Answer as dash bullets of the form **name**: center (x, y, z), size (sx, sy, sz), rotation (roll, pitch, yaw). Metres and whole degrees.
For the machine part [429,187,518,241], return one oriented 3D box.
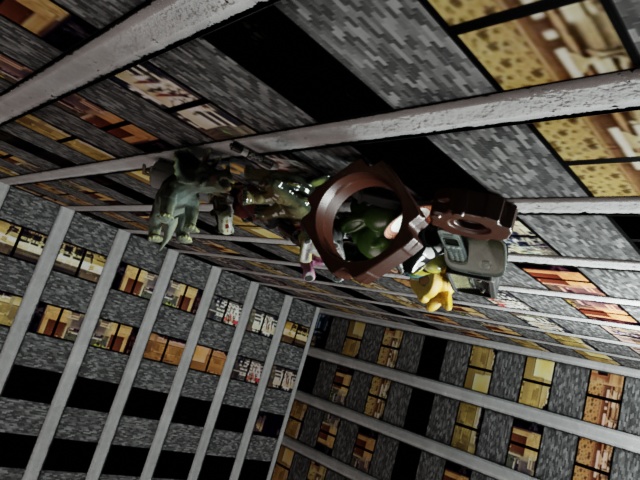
- **machine part**: center (0.304, -0.047, 1.076), size (0.179, 0.056, 0.179), rotation (15, 169, 3)

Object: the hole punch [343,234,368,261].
- **hole punch**: center (0.114, 0.003, 1.430), size (0.116, 0.092, 0.142), rotation (13, 147, 1)

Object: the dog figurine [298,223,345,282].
- **dog figurine**: center (-0.003, -0.004, 1.339), size (0.108, 0.219, 0.191), rotation (-5, 126, -2)

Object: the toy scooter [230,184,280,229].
- **toy scooter**: center (-0.191, -0.101, 1.447), size (0.184, 0.075, 0.135), rotation (21, 154, 50)

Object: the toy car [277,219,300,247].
- **toy car**: center (-0.084, -0.019, 1.630), size (0.089, 0.053, 0.202), rotation (24, -175, -42)

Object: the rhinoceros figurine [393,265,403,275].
- **rhinoceros figurine**: center (0.203, 0.033, 1.462), size (0.112, 0.073, 0.190), rotation (42, 159, 4)

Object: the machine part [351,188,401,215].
- **machine part**: center (0.119, -0.093, 1.163), size (0.139, 0.039, 0.084), rotation (18, 163, 2)

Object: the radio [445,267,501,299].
- **radio**: center (0.436, 0.101, 1.514), size (0.131, 0.073, 0.229), rotation (12, 167, 23)

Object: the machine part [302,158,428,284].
- **machine part**: center (0.084, -0.034, 1.013), size (0.201, 0.201, 0.087), rotation (61, -165, 26)

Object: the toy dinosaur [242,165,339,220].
- **toy dinosaur**: center (-0.052, -0.090, 1.221), size (0.199, 0.105, 0.471), rotation (6, 178, 9)

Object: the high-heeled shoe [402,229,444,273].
- **high-heeled shoe**: center (0.263, 0.043, 1.320), size (0.086, 0.145, 0.248), rotation (10, 165, 30)

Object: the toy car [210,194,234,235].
- **toy car**: center (-0.273, -0.080, 1.492), size (0.056, 0.073, 0.202), rotation (-6, -153, -15)

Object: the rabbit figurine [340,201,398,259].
- **rabbit figurine**: center (0.137, -0.040, 1.277), size (0.159, 0.121, 0.170), rotation (21, 151, 13)

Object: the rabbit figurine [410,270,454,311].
- **rabbit figurine**: center (0.368, 0.137, 1.649), size (0.122, 0.162, 0.173), rotation (-13, 168, 43)

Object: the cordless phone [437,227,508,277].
- **cordless phone**: center (0.348, 0.011, 1.224), size (0.147, 0.088, 0.184), rotation (10, 162, 30)

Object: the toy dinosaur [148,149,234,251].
- **toy dinosaur**: center (-0.354, -0.100, 1.334), size (0.131, 0.192, 0.405), rotation (18, 159, -28)

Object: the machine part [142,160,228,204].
- **machine part**: center (-0.361, -0.154, 1.433), size (0.243, 0.079, 0.079), rotation (15, 168, 4)

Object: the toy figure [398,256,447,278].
- **toy figure**: center (0.293, 0.065, 1.537), size (0.089, 0.082, 0.180), rotation (3, 165, -15)

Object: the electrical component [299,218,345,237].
- **electrical component**: center (0.008, -0.038, 1.505), size (0.134, 0.058, 0.115), rotation (16, 166, 3)
